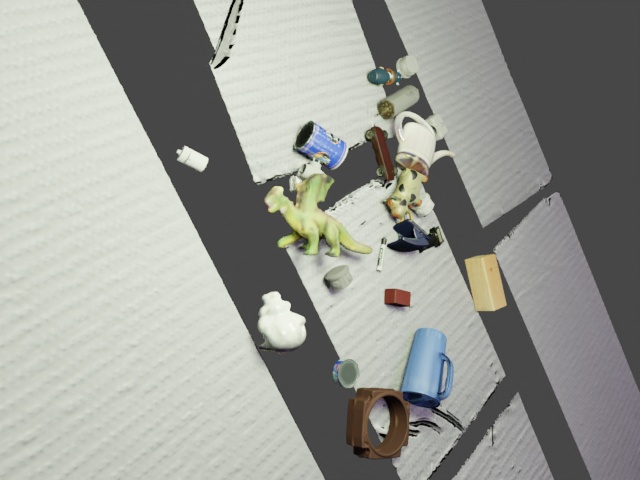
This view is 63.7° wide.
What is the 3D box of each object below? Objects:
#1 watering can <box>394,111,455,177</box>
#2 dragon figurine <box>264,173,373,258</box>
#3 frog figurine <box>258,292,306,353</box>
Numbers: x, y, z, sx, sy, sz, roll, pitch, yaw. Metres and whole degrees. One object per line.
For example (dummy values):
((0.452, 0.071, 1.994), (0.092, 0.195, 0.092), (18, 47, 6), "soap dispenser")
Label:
((0.389, -0.331, 1.922), (0.344, 0.103, 0.228), (31, 65, -32), "watering can")
((0.005, -0.077, 1.532), (0.410, 0.122, 0.242), (3, 94, -36), "dragon figurine")
((-0.106, 0.225, 1.425), (0.137, 0.123, 0.159), (-1, 93, -18), "frog figurine")
